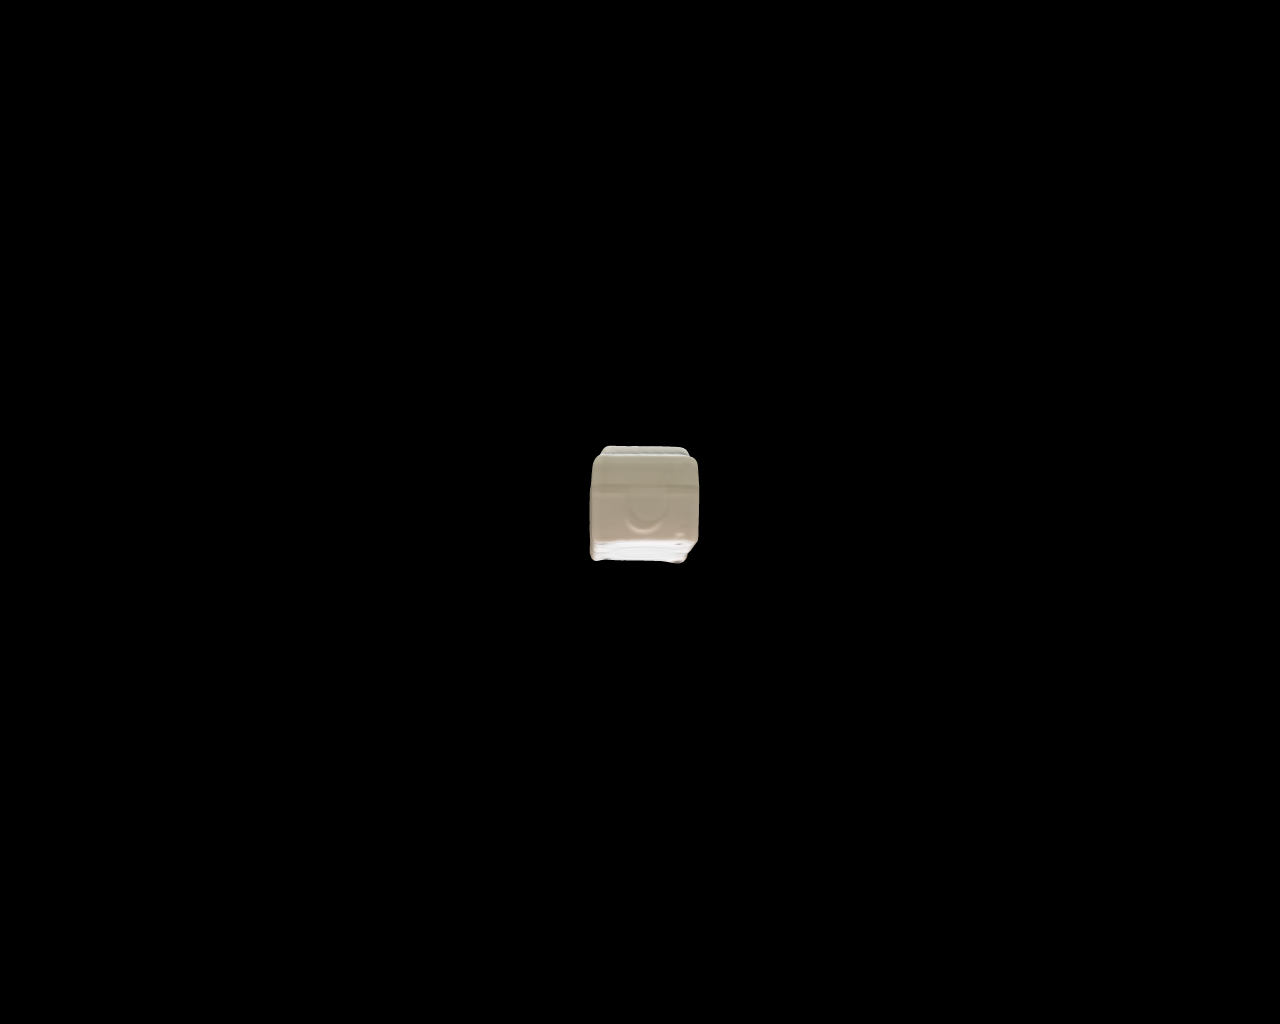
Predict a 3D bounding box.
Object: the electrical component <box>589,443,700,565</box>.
[{"bbox_3d":[0.001,-0.003,0.650,0.062,0.061,0.096,1,-11,-4],"label":"electrical component"}]
